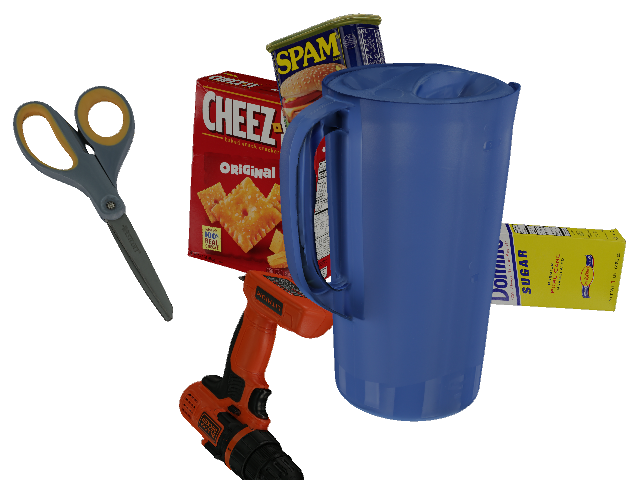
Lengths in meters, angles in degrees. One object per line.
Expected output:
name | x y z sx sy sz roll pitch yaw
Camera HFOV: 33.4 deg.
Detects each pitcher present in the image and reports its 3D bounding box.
pitcher | 0.056 0.002 0.751 0.149 0.243 0.145 4 20 10

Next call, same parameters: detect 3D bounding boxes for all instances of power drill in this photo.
power drill | -0.053 0.137 1.034 0.057 0.188 0.185 14 14 -46

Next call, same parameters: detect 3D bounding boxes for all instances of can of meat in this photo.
can of meat | 0.009 -0.135 0.897 0.102 0.084 0.057 -12 -1 40

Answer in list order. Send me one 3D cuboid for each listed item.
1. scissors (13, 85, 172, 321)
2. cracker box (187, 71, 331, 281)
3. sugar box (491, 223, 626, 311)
scissors | -0.142 -0.039 0.778 0.096 0.202 0.016 -40 -15 -22
cracker box | -0.063 -0.068 1.199 0.164 0.214 0.072 16 23 26
sugar box | 0.262 0.031 1.257 0.176 0.093 0.048 2 20 -2
